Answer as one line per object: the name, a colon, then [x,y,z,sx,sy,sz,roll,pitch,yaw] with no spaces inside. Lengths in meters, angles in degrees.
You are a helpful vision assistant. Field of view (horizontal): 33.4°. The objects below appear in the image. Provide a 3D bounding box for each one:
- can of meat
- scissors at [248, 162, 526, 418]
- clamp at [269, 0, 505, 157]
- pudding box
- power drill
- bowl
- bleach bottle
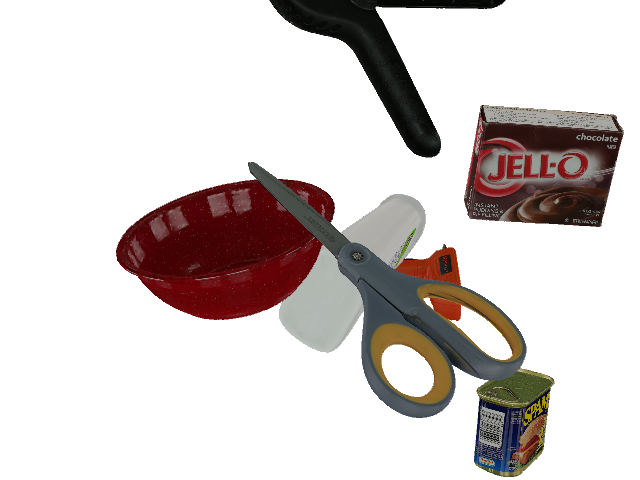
can of meat: [0.203,0.191,1.125,0.058,0.084,0.101,12,16,31]
scissors: [0.015,0.027,0.588,0.202,0.016,0.096,29,52,18]
clamp: [0.028,-0.162,0.755,0.209,0.164,0.036,25,-27,-14]
pudding box: [0.179,-0.060,0.867,0.113,0.090,0.039,2,35,-2]
power drill: [0.068,0.058,1.241,0.187,0.057,0.184,0,28,4]
bowl: [-0.064,0.012,0.782,0.162,0.055,0.162,-10,25,5]
bleach bottle: [0.049,0.017,1.065,0.068,0.103,0.250,34,27,9]
